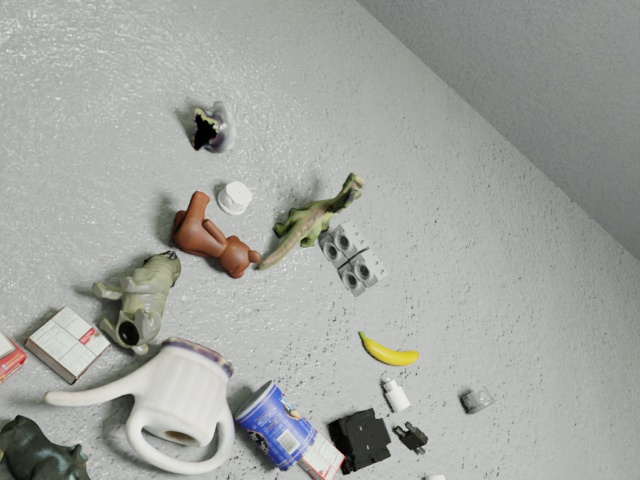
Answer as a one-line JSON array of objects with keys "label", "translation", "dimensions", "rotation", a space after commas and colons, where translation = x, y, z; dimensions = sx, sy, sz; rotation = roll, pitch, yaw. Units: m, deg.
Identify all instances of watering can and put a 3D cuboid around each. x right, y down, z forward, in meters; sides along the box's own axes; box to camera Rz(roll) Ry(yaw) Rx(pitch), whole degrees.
[{"label": "watering can", "translation": [-0.286, 0.273, 0.927], "dimensions": [0.344, 0.102, 0.230], "rotation": [37, 41, -23]}]

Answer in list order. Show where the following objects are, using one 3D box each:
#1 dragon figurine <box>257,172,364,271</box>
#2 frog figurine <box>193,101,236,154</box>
[{"label": "dragon figurine", "translation": [0.004, -0.068, 1.358], "dimensions": [0.122, 0.239, 0.418], "rotation": [47, 38, -8]}, {"label": "frog figurine", "translation": [-0.268, -0.313, 1.418], "dimensions": [0.162, 0.122, 0.136], "rotation": [-37, 118, -58]}]
